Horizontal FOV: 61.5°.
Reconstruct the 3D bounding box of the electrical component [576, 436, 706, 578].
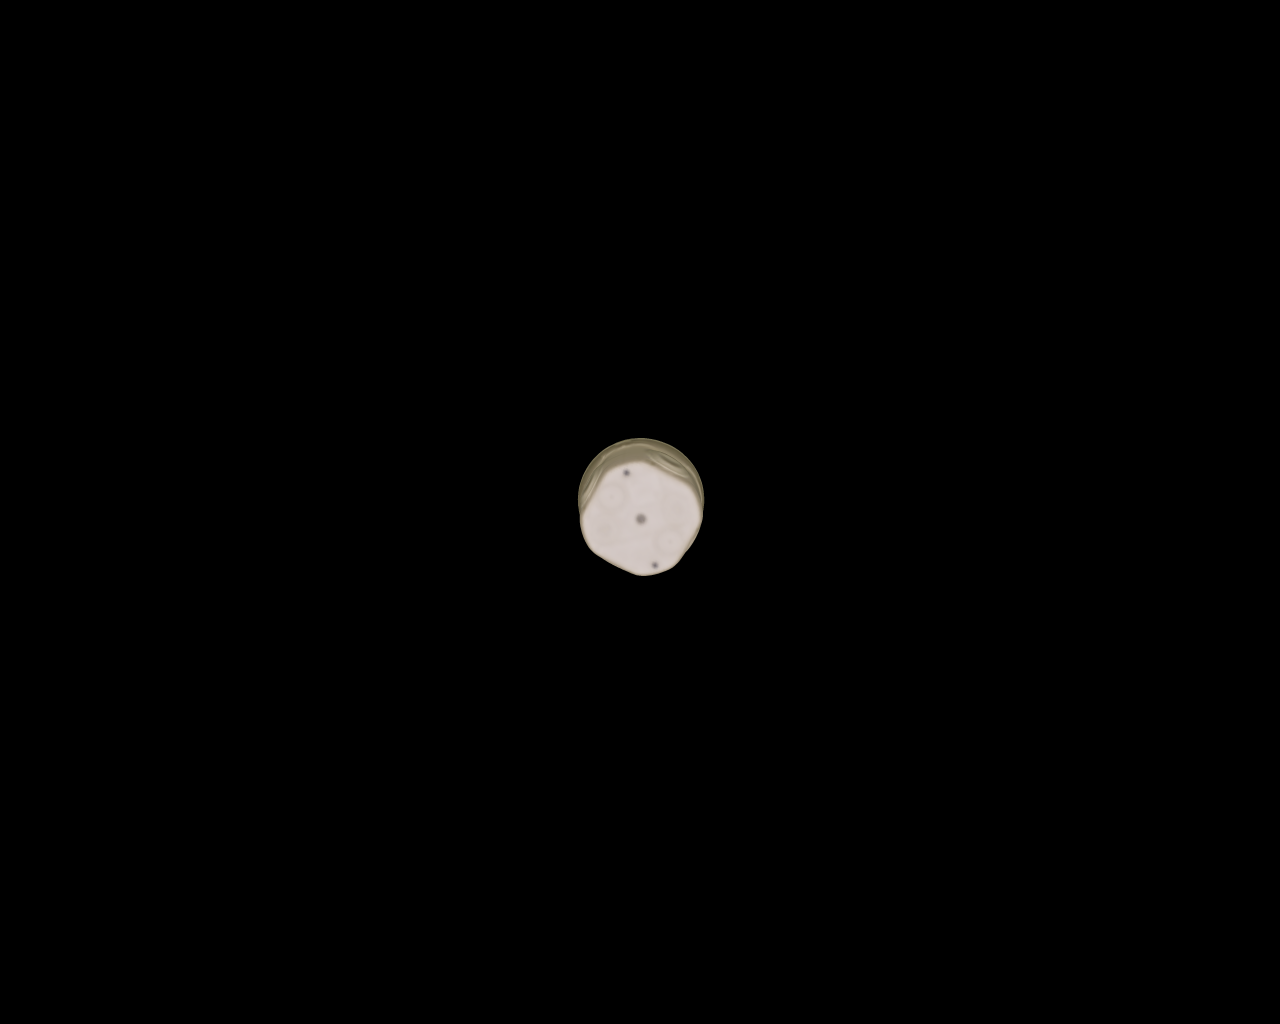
[{"bbox_3d":[0.001,-0.003,0.650,0.080,0.080,0.051,0,16,0],"label":"electrical component"}]
